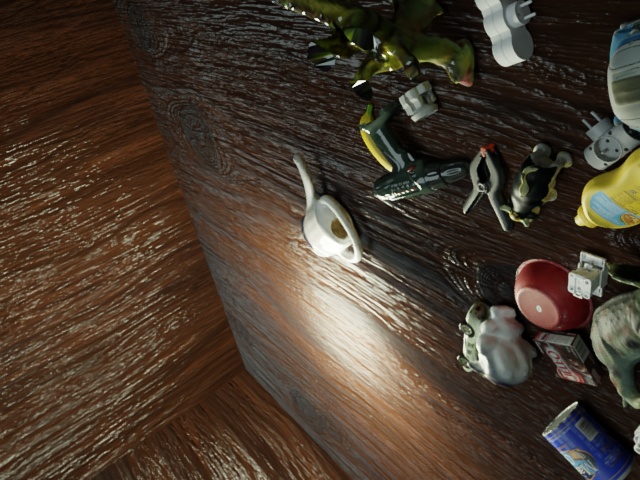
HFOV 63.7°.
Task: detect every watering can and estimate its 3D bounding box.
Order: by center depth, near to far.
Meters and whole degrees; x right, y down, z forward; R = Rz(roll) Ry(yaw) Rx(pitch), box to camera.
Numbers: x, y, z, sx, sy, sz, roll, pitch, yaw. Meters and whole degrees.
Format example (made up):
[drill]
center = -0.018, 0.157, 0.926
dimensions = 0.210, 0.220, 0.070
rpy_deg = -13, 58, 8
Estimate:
[watering can]
center = 0.005, -0.076, 1.500
dimensions = 0.105, 0.349, 0.221
rpy_deg = -31, -6, -26

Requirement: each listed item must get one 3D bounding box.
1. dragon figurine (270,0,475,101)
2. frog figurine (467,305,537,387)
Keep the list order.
[dragon figurine]
center = 0.097, -0.383, 0.878
dimensions = 0.410, 0.247, 0.120
rpy_deg = 37, -29, -3
[frog figurine]
center = 0.405, 0.228, 1.113
dimensions = 0.137, 0.157, 0.124
rpy_deg = 14, 16, -6
